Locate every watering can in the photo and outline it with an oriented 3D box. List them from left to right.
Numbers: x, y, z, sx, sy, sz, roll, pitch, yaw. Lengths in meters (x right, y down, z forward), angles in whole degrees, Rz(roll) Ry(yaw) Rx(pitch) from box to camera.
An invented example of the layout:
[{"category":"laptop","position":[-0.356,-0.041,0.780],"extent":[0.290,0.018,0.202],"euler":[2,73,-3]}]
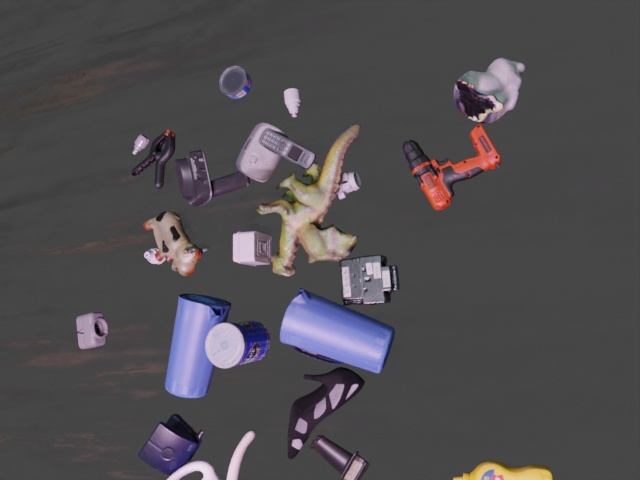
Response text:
[{"category":"watering can","position":[-0.250,0.625,1.223],"extent":[0.345,0.103,0.227],"euler":[-37,72,11]}]

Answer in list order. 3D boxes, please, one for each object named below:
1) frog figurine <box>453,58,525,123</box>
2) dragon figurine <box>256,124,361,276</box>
[{"category":"frog figurine","position":[0.387,-0.346,1.173],"extent":[0.138,0.120,0.162],"euler":[26,56,29]},{"category":"dragon figurine","position":[0.004,-0.062,1.236],"extent":[0.405,0.122,0.245],"euler":[-41,75,22]}]
